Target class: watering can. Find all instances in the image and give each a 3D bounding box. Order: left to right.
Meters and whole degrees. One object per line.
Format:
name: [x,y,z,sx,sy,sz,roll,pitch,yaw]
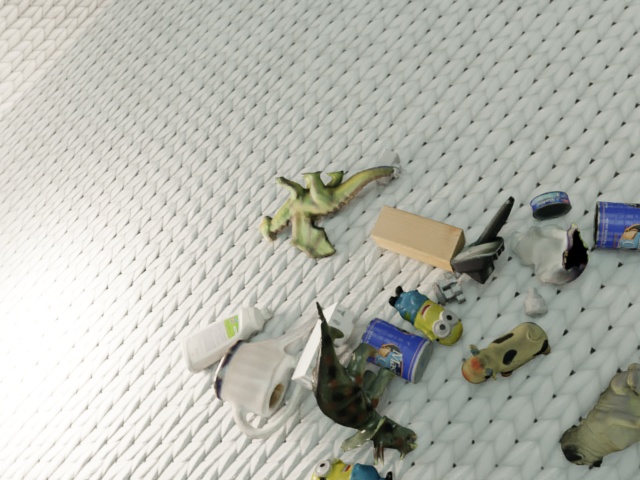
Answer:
watering can: [-0.129,0.306,1.283,0.225,0.354,0.102,12,-29,22]

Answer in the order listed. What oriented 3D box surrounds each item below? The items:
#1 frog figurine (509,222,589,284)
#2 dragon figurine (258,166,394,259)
frog figurine: [0.512,0.031,1.164,0.122,0.139,0.158,15,-13,-30]
dragon figurine: [0.004,-0.071,1.405,0.409,0.243,0.122,-3,-3,24]
